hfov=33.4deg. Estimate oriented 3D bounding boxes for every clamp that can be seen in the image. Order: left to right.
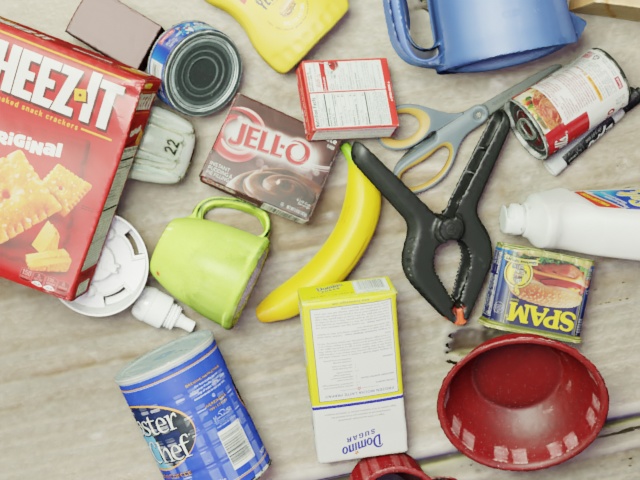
[{"bbox_3d":[0.110,-0.017,1.041,0.164,0.036,0.210,-7,104,-16],"label":"clamp"}]

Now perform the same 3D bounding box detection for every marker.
[{"bbox_3d":[0.274,-0.110,1.065,0.121,0.020,0.020,-41,98,1],"label":"marker"}]

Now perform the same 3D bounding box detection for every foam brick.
[{"bbox_3d":[-0.192,-0.196,1.004,0.078,0.053,0.051,30,93,-6],"label":"foam brick"}]

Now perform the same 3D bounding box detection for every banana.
[{"bbox_3d":[0.009,0.006,1.050,0.070,0.037,0.198,29,91,27],"label":"banana"}]

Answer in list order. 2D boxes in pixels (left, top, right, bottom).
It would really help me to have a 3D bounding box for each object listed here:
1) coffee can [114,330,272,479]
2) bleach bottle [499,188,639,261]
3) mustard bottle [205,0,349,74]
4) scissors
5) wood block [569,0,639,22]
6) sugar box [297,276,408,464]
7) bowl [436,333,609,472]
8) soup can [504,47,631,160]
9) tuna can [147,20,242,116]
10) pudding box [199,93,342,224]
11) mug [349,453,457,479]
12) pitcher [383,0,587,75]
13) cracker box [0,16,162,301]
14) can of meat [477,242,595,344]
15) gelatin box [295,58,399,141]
[{"bbox_3d":[-0.121,0.171,1.024,0.103,0.103,0.140,-24,98,-2],"label":"coffee can"},{"bbox_3d":[0.302,-0.014,1.036,0.250,0.102,0.068,1,114,-5],"label":"bleach bottle"},{"bbox_3d":[-0.070,-0.255,1.004,0.191,0.058,0.096,45,93,-7],"label":"mustard bottle"},{"bbox_3d":[0.137,-0.132,1.053,0.096,0.016,0.202,44,92,-10],"label":"scissors"},{"bbox_3d":[0.304,-0.318,1.009,0.090,0.091,0.206,7,96,-4],"label":"wood block"},{"bbox_3d":[0.033,0.128,1.042,0.093,0.048,0.176,-7,113,-4],"label":"sugar box"},{"bbox_3d":[0.193,0.146,1.032,0.162,0.055,0.162,2,120,3],"label":"bowl"},{"bbox_3d":[0.239,-0.132,1.032,0.102,0.068,0.068,-33,98,-6],"label":"soup can"},{"bbox_3d":[-0.116,-0.160,1.001,0.086,0.034,0.086,-18,124,-30],"label":"tuna can"},{"bbox_3d":[-0.048,-0.077,1.025,0.113,0.039,0.090,24,78,-8],"label":"pudding box"},{"bbox_3d":[0.083,0.254,1.058,0.117,0.081,0.093,-13,97,-3],"label":"mug"},{"bbox_3d":[0.140,-0.277,0.984,0.145,0.149,0.243,-10,94,36],"label":"pitcher"},{"bbox_3d":[-0.257,-0.072,0.950,0.164,0.072,0.214,21,100,0],"label":"cracker box"},{"bbox_3d":[0.216,0.051,1.060,0.102,0.057,0.084,11,93,-6],"label":"can of meat"},{"bbox_3d":[0.025,-0.134,1.020,0.089,0.030,0.073,-5,73,-14],"label":"gelatin box"}]
